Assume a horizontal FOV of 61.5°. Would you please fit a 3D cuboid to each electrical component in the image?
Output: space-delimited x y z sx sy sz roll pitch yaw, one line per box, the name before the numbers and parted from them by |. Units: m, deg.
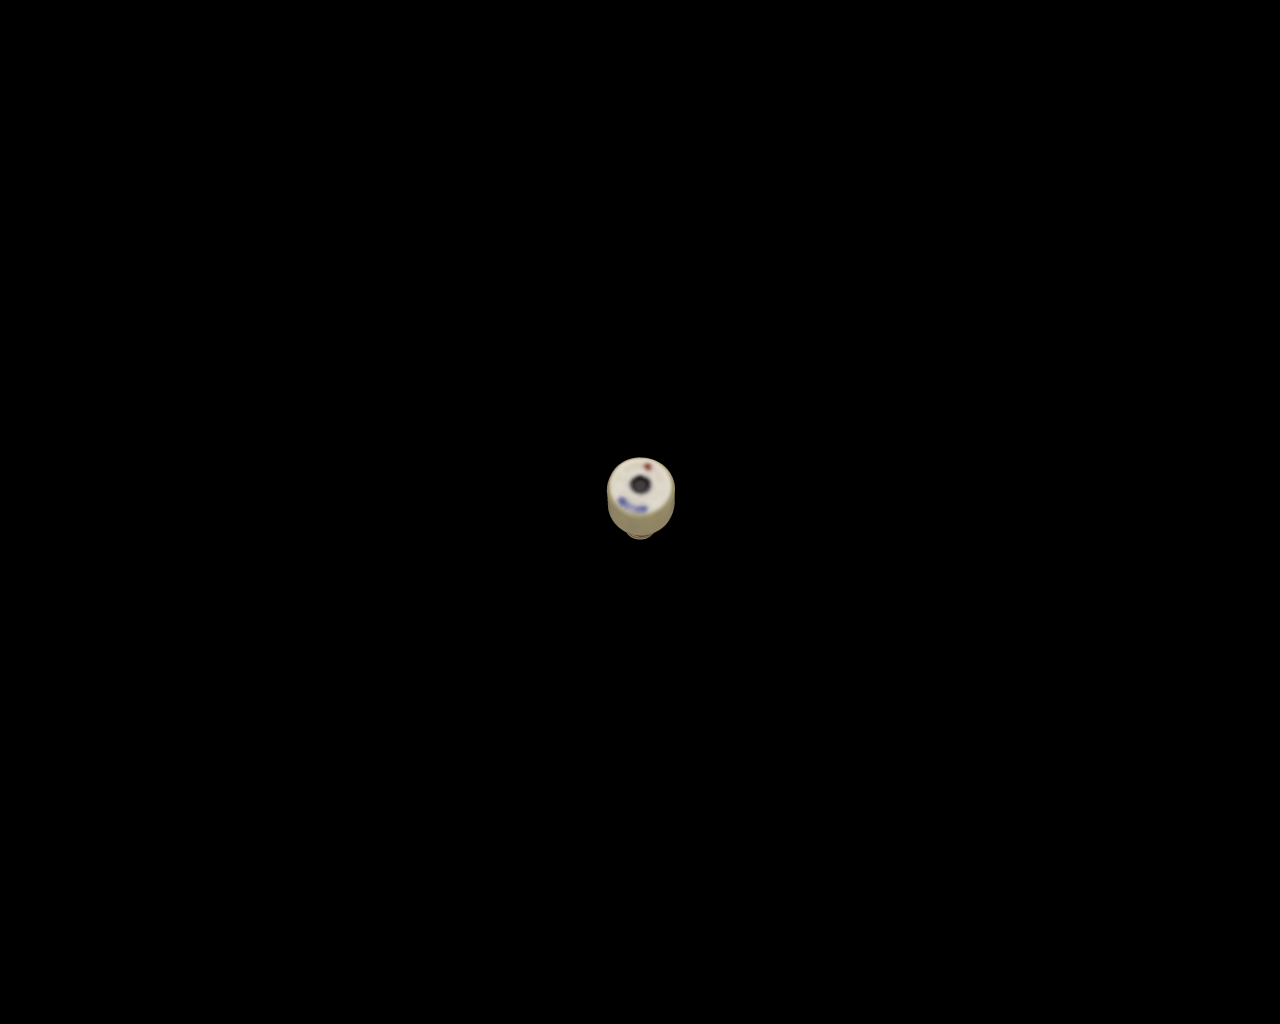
electrical component | 0.001 -0.003 0.650 0.040 0.040 0.078 0 -24 0
